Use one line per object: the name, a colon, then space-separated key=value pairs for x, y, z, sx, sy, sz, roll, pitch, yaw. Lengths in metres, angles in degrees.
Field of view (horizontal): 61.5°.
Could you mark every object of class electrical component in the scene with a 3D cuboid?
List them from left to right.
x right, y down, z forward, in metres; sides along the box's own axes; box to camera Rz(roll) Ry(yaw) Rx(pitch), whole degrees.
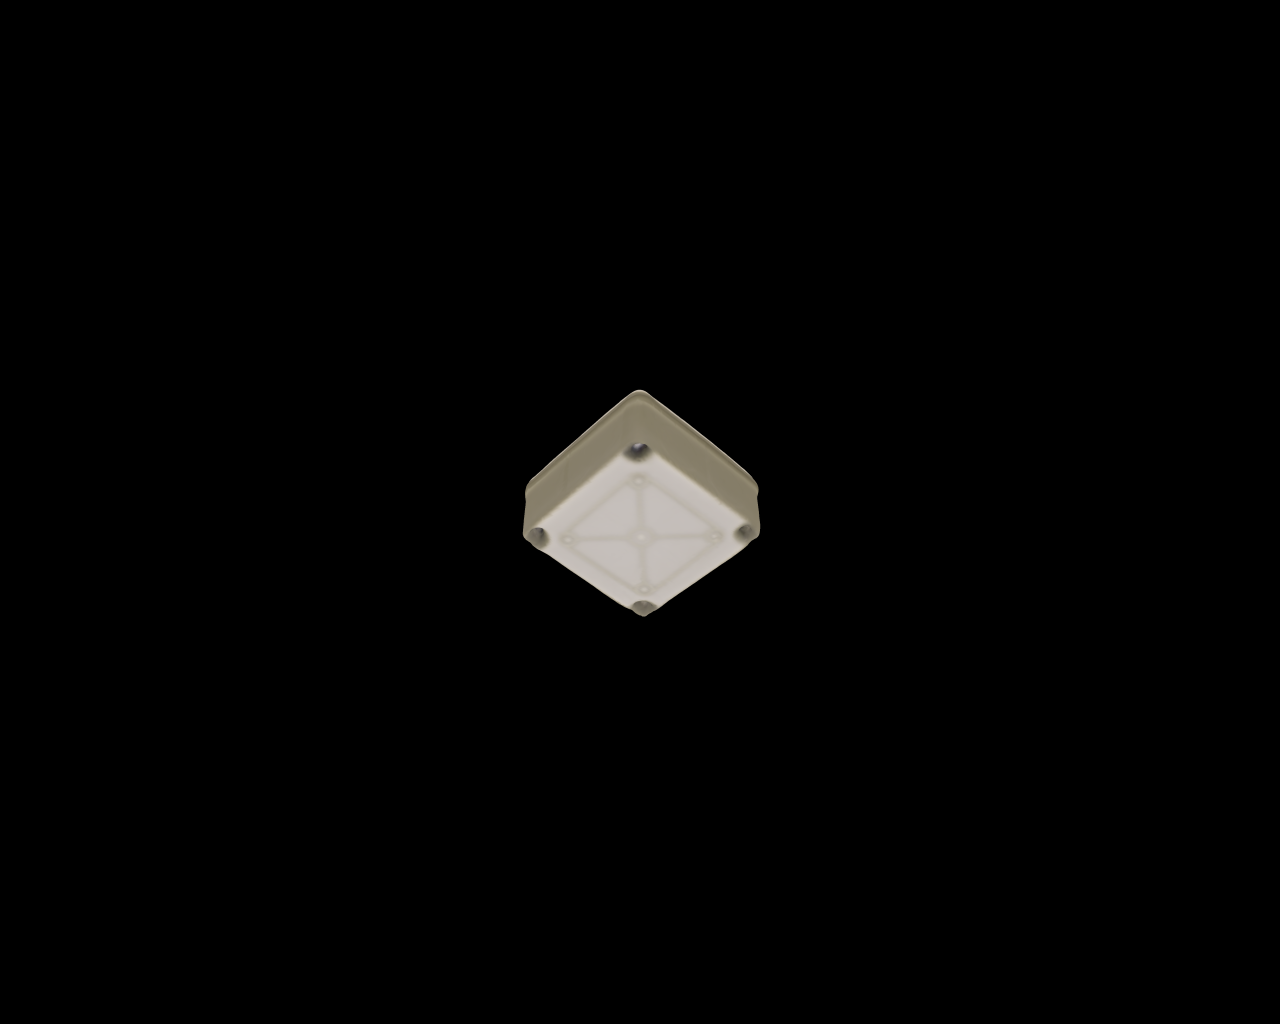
electrical component: x=0.001 y=-0.003 z=0.650 sx=0.108 sy=0.056 sz=0.108 roll=36 pitch=-58 yaw=-27
